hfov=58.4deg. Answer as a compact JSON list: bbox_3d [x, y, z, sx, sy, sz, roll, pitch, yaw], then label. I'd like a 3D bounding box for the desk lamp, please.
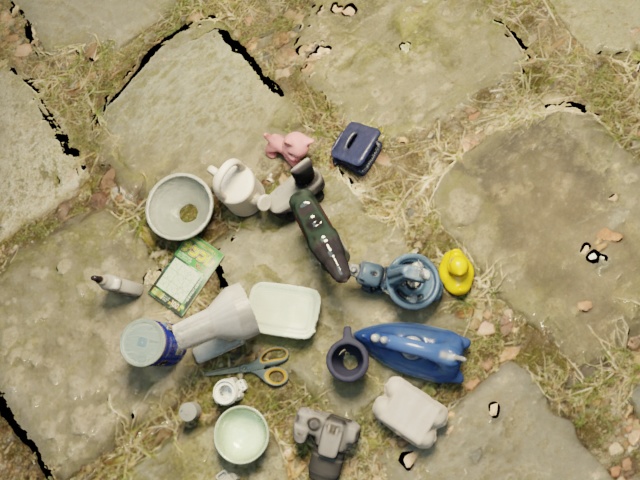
[{"bbox_3d":[-0.219,0.188,1.238,0.203,0.118,0.214,-26,-14,1],"label":"desk lamp"}]

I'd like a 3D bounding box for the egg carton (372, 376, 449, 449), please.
[{"bbox_3d":[0.192,0.369,1.224,0.150,0.107,0.069,31,-7,12],"label":"egg carton"}]

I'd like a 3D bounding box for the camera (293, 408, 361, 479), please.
[{"bbox_3d":[0.004,0.439,1.216,0.143,0.137,0.101,13,-10,10],"label":"camera"}]

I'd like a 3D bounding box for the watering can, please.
[{"bbox_3d":[-0.186,-0.124,1.311,0.172,0.101,0.194,10,-11,9],"label":"watering can"}]

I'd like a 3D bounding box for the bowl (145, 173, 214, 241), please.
[{"bbox_3d":[-0.327,-0.073,1.379,0.167,0.167,0.075,0,-12,7],"label":"bowl"}]

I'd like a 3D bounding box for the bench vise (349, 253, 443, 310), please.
[{"bbox_3d":[0.160,0.089,1.210,0.207,0.121,0.220,-7,-13,6],"label":"bench vise"}]

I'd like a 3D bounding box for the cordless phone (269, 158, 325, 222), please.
[{"bbox_3d":[-0.065,-0.124,1.301,0.147,0.094,0.185,-41,-14,-3],"label":"cordless phone"}]

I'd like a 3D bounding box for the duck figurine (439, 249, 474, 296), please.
[{"bbox_3d":[0.304,0.068,1.266,0.077,0.104,0.086,-7,-13,6],"label":"duck figurine"}]

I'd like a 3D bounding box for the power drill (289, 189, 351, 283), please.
[{"bbox_3d":[0.011,0.004,1.252,0.075,0.229,0.208,-30,-14,0],"label":"power drill"}]

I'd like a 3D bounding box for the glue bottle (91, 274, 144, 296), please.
[{"bbox_3d":[-0.473,0.099,1.309,0.078,0.037,0.173,8,-11,9],"label":"glue bottle"}]

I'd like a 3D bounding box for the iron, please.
[{"bbox_3d":[0.188,0.228,1.217,0.258,0.119,0.141,11,-10,9],"label":"iron"}]

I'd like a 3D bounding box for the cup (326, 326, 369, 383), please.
[{"bbox_3d":[0.063,0.250,1.252,0.091,0.118,0.095,-3,-12,7],"label":"cup"}]

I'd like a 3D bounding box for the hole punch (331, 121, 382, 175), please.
[{"bbox_3d":[0.083,-0.221,1.352,0.101,0.109,0.091,29,-7,12],"label":"hole punch"}]

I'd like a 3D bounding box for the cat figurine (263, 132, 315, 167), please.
[{"bbox_3d":[-0.076,-0.227,1.359,0.127,0.067,0.118,21,-9,11],"label":"cat figurine"}]
